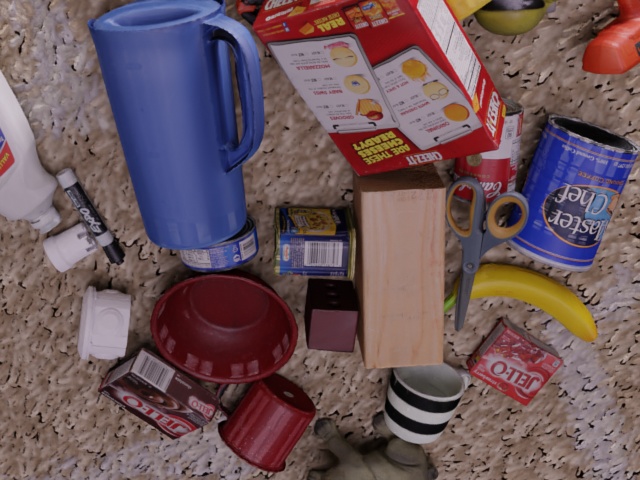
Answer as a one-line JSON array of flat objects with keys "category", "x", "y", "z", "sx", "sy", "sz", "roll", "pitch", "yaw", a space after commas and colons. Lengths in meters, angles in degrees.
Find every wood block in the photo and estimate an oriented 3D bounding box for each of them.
[{"category": "wood block", "x": 0.085, "y": 0.027, "z": 1.164, "sx": 0.090, "sy": 0.091, "sz": 0.206, "roll": -3, "pitch": 113, "yaw": -3}]

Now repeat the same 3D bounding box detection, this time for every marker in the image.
[{"category": "marker", "x": -0.246, "y": -0.023, "z": 1.154, "sx": 0.020, "sy": 0.020, "sz": 0.121, "roll": -26, "pitch": 112, "yaw": 6}]

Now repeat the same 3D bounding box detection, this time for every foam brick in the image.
[{"category": "foam brick", "x": 0.011, "y": 0.083, "z": 1.188, "sx": 0.053, "sy": 0.078, "sz": 0.051, "roll": 4, "pitch": 113, "yaw": -7}]

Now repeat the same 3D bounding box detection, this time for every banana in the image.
[{"category": "banana", "x": 0.235, "y": 0.066, "z": 1.223, "sx": 0.197, "sy": 0.037, "sz": 0.070, "roll": 13, "pitch": 114, "yaw": -10}]

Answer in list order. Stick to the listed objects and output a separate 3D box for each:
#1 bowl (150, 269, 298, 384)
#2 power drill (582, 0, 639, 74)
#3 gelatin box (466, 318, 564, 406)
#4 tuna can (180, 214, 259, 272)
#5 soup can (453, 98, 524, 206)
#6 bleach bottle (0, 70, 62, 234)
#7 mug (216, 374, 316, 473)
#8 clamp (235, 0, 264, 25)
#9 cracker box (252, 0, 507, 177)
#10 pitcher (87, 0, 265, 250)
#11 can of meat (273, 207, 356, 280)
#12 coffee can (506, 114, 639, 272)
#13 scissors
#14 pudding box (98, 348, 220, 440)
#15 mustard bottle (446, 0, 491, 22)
[{"category": "bowl", "x": -0.103, "y": 0.084, "z": 1.178, "sx": 0.162, "sy": 0.055, "sz": 0.162, "roll": 2, "pitch": 128, "yaw": 2}, {"category": "power drill", "x": 0.283, "y": -0.261, "z": 1.038, "sx": 0.184, "sy": 0.057, "sz": 0.187, "roll": -33, "pitch": 124, "yaw": -33}, {"category": "gelatin box", "x": 0.229, "y": 0.145, "z": 1.257, "sx": 0.089, "sy": 0.030, "sz": 0.073, "roll": 32, "pitch": 107, "yaw": -16}, {"category": "tuna can", "x": -0.109, "y": 0.002, "z": 1.140, "sx": 0.086, "sy": 0.086, "sz": 0.034, "roll": -8, "pitch": 114, "yaw": -2}, {"category": "soup can", "x": 0.178, "y": -0.095, "z": 1.133, "sx": 0.068, "sy": 0.068, "sz": 0.102, "roll": 1, "pitch": 113, "yaw": -5}, {"category": "bleach bottle", "x": -0.339, "y": -0.117, "z": 1.085, "sx": 0.103, "sy": 0.068, "sz": 0.250, "roll": -27, "pitch": 114, "yaw": 10}, {"category": "mug", "x": -0.067, "y": 0.200, "z": 1.230, "sx": 0.117, "sy": 0.093, "sz": 0.081, "roll": 36, "pitch": 102, "yaw": 11}, {"category": "clamp", "x": 0.004, "y": -0.238, "z": 1.077, "sx": 0.171, "sy": 0.039, "sz": 0.120, "roll": 11, "pitch": 105, "yaw": -16}, {"category": "cracker box", "x": 0.062, "y": -0.166, "z": 1.030, "sx": 0.164, "sy": 0.072, "sz": 0.213, "roll": -8, "pitch": 137, "yaw": 34}, {"category": "pitcher", "x": -0.134, "y": -0.116, "z": 1.063, "sx": 0.145, "sy": 0.149, "sz": 0.243, "roll": -14, "pitch": 117, "yaw": -11}, {"category": "can of meat", "x": -0.007, "y": 0.001, "z": 1.141, "sx": 0.084, "sy": 0.102, "sz": 0.057, "roll": 2, "pitch": 111, "yaw": -3}, {"category": "coffee can", "x": 0.267, "y": -0.050, "z": 1.141, "sx": 0.102, "sy": 0.103, "sz": 0.140, "roll": 14, "pitch": 110, "yaw": -11}, {"category": "scissors", "x": 0.180, "y": 0.019, "z": 1.146, "sx": 0.096, "sy": 0.016, "sz": 0.202, "roll": -1, "pitch": 124, "yaw": 17}, {"category": "pudding box", "x": -0.182, "y": 0.176, "z": 1.209, "sx": 0.113, "sy": 0.039, "sz": 0.090, "roll": 38, "pitch": 140, "yaw": -16}, {"category": "mustard bottle", "x": 0.087, "y": -0.294, "z": 1.019, "sx": 0.096, "sy": 0.058, "sz": 0.191, "roll": -27, "pitch": 101, "yaw": 40}]
